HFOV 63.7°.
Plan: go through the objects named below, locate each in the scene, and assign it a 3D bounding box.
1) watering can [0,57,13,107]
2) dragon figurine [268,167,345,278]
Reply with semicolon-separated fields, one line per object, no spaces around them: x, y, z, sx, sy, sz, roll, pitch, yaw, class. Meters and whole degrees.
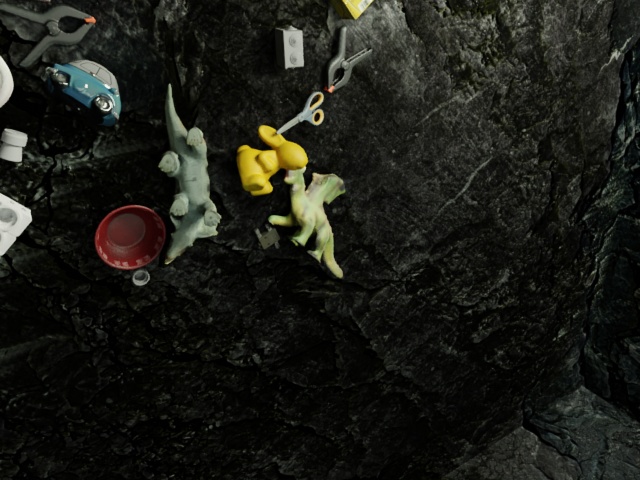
-0.731;-0.291;0.880;0.345;0.105;0.223;18;100;-38;watering can
0.005;-0.074;1.480;0.404;0.123;0.245;42;76;-43;dragon figurine
